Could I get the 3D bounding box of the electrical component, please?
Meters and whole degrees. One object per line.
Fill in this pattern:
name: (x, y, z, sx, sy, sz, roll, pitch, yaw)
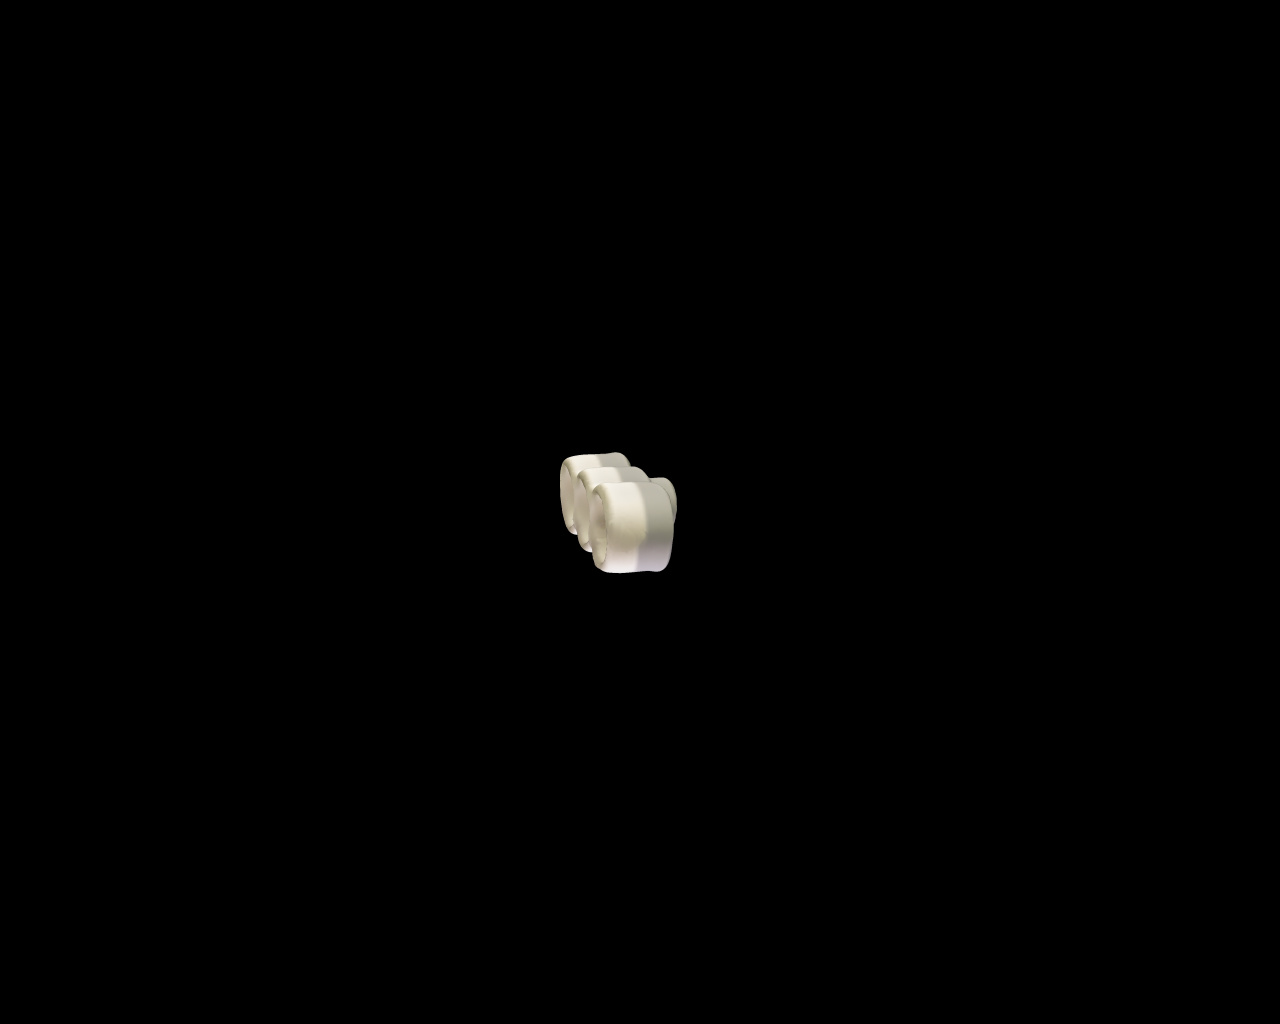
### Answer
electrical component: (0.001, -0.003, 0.650, 0.074, 0.052, 0.138, -4, 15, -15)
